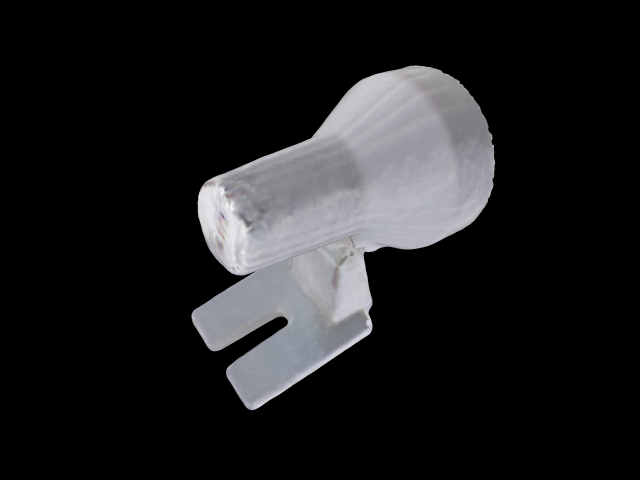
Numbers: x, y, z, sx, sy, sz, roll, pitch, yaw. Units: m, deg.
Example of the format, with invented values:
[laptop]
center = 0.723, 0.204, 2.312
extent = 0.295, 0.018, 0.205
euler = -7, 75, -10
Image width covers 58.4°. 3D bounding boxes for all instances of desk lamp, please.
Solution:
[desk lamp]
center = 0.004, 0.001, 0.400
extent = 0.203, 0.214, 0.117
euler = -32, 64, -18
